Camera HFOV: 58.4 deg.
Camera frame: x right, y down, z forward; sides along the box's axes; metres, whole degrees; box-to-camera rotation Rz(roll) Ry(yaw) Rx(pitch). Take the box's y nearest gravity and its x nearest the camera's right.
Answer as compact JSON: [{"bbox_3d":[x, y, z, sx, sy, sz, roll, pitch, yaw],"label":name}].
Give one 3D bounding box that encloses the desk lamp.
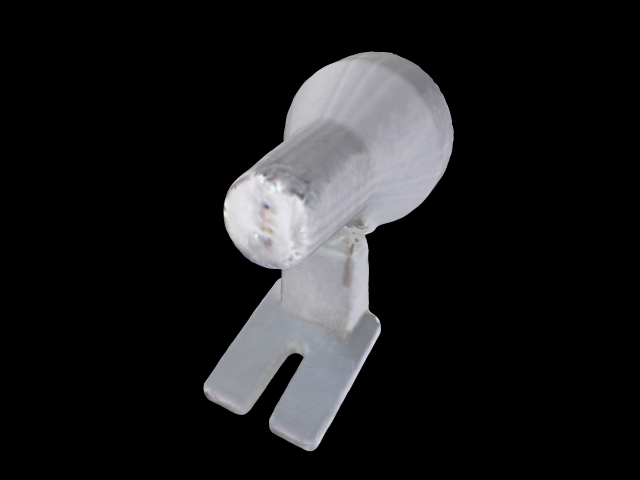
[{"bbox_3d":[0.004,0.001,0.400,0.117,0.214,0.203,20,50,18],"label":"desk lamp"}]
